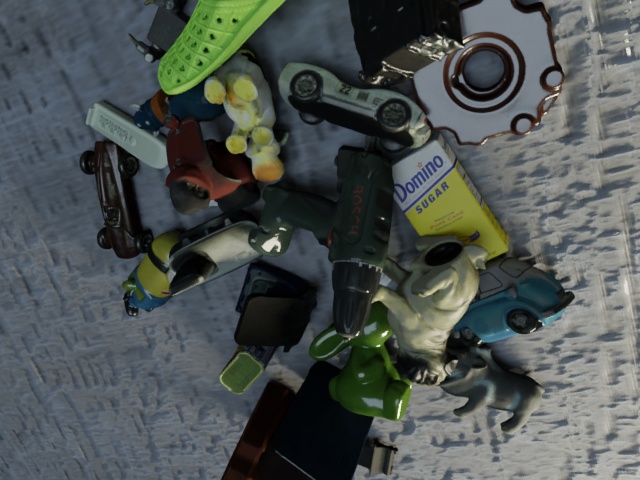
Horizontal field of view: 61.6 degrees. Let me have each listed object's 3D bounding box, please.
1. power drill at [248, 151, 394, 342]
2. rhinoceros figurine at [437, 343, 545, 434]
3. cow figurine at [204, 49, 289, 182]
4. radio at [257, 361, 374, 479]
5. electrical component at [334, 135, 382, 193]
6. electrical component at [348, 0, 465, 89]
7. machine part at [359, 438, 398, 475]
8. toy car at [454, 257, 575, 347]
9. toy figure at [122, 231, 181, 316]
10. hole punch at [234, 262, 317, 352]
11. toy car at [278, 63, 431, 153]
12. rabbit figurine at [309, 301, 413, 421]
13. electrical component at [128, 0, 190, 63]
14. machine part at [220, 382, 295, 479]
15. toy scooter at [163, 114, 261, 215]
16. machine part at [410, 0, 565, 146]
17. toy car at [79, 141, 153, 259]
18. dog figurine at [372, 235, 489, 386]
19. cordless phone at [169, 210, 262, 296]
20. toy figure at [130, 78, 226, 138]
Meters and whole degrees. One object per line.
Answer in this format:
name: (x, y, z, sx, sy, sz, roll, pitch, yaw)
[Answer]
power drill: (-0.001, -0.002, 0.698, 0.207, 0.086, 0.232, 8, 80, 49)
rhinoceros figurine: (0.238, 0.210, 0.807, 0.190, 0.073, 0.112, 24, 123, 5)
cow figurine: (-0.088, -0.163, 0.722, 0.068, 0.098, 0.167, -6, 133, 15)
radio: (0.004, 0.300, 0.843, 0.131, 0.229, 0.073, 29, 118, 6)
electrical component: (0.051, -0.105, 0.736, 0.063, 0.021, 0.093, 11, 120, 13)
electrical component: (0.090, -0.250, 0.588, 0.115, 0.058, 0.134, -19, 73, 48)
machine part: (0.069, 0.387, 0.979, 0.139, 0.039, 0.084, 12, 125, 10)
toy car: (0.247, 0.076, 0.727, 0.162, 0.109, 0.103, -29, 80, 46)
toy figure: (-0.271, 0.058, 0.896, 0.089, 0.082, 0.180, 46, 123, -10)
hole punch: (-0.076, 0.105, 0.863, 0.116, 0.092, 0.142, 9, 121, -20)
toy car: (0.042, -0.164, 0.669, 0.202, 0.073, 0.056, 21, 79, 14)
rabbit figurine: (0.073, 0.170, 0.839, 0.159, 0.121, 0.170, 6, 100, 24)
electrical component: (-0.204, -0.275, 0.719, 0.078, 0.045, 0.102, 42, 121, -4)
machine part: (-0.103, 0.367, 0.929, 0.087, 0.201, 0.200, 27, 121, 2)
toy scooter: (-0.154, -0.104, 0.731, 0.075, 0.184, 0.135, -26, 85, 23)
machine part: (0.189, -0.196, 0.622, 0.180, 0.056, 0.179, 8, 118, 16)
toy car: (-0.333, -0.059, 0.873, 0.089, 0.053, 0.201, 9, 120, 18)
dog figurine: (0.162, 0.102, 0.709, 0.172, 0.121, 0.190, -15, 117, 36)
cordless phone: (-0.146, 0.022, 0.757, 0.147, 0.184, 0.088, -25, 101, -2)
toy figure: (-0.197, -0.187, 0.757, 0.155, 0.058, 0.064, -6, 108, 26)
